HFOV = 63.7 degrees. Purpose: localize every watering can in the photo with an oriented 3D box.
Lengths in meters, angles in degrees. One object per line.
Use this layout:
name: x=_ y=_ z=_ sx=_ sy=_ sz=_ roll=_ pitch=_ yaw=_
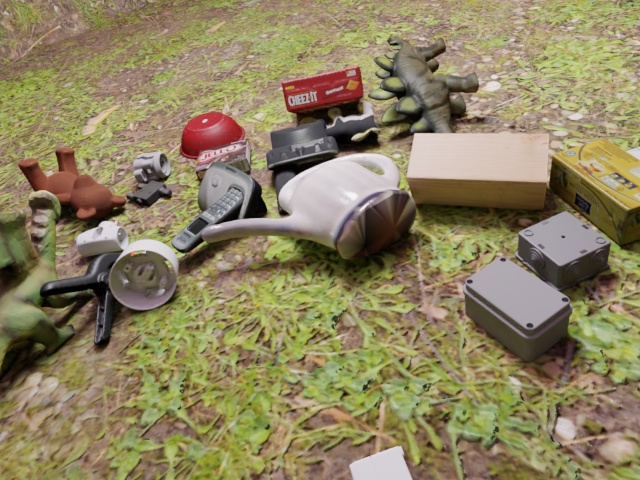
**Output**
watering can: x=0.003 y=-0.042 z=0.827 sx=0.351 sy=0.101 sz=0.227 roll=-30 pitch=42 yaw=-22

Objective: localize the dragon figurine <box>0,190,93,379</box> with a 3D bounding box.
dragon figurine: x=-0.450 y=0.074 z=0.723 sx=0.122 sy=0.237 sz=0.420 roll=-5 pitch=37 yaw=4
